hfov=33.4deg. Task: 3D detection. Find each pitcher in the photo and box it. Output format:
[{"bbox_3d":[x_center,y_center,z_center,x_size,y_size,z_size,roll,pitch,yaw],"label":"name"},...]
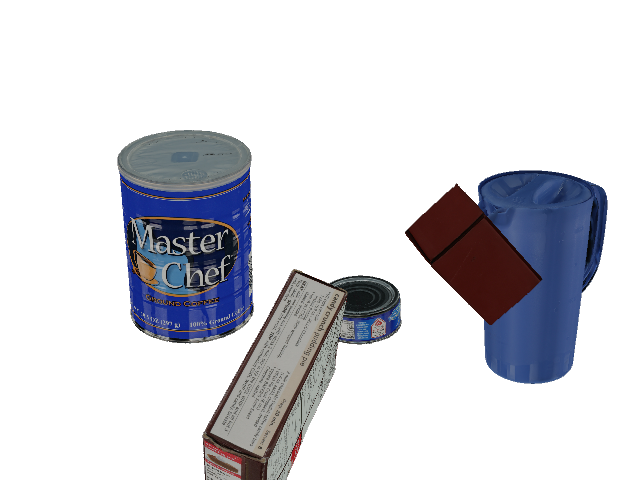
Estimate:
[{"bbox_3d":[0.264,0.042,1.288,0.149,0.243,0.144,4,24,14],"label":"pitcher"}]

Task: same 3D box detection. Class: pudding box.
[{"bbox_3d":[-0.024,0.086,0.584,0.039,0.113,0.090,19,-34,10],"label":"pudding box"}]

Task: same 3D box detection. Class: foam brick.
[{"bbox_3d":[0.108,0.011,0.751,0.078,0.051,0.053,44,7,-31],"label":"foam brick"}]

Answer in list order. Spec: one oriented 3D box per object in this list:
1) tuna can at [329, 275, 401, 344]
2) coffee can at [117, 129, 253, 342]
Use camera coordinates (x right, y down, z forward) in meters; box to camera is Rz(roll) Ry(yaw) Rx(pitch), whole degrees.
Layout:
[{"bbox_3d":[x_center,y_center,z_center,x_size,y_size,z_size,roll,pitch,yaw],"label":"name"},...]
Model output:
[{"bbox_3d":[0.040,0.070,1.094,0.086,0.034,0.086,-3,27,1],"label":"tuna can"},{"bbox_3d":[-0.105,-0.004,0.852,0.103,0.140,0.103,1,28,0],"label":"coffee can"}]
